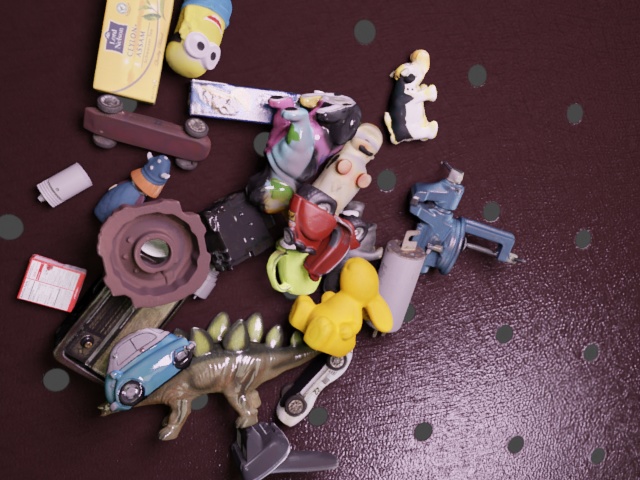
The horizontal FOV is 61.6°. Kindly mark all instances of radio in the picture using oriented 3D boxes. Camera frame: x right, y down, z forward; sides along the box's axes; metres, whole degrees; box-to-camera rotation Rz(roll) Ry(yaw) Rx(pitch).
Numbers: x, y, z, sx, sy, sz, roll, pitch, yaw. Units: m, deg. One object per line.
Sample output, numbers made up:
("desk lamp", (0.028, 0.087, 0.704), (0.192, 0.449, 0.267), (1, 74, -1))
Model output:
("radio", (-0.335, 0.125, 0.914), (0.131, 0.073, 0.229), (40, 84, -29))

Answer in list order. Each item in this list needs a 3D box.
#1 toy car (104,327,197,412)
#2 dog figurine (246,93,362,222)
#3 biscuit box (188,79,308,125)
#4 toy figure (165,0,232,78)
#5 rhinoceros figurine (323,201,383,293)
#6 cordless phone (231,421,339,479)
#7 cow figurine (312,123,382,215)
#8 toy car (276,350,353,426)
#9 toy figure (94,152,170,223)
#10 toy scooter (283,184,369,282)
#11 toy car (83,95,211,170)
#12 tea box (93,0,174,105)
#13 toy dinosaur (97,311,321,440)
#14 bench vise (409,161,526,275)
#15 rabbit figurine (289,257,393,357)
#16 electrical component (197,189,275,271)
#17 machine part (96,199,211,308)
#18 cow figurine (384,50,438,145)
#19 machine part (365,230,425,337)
("toy car", (-0.283, 0.195, 0.862), (0.162, 0.109, 0.103), (-38, 88, -16))
("dog figurine", (-0.029, -0.130, 0.907), (0.191, 0.109, 0.219), (-10, 125, -25))
("biscuit box", (-0.124, -0.233, 0.929), (0.203, 0.063, 0.059), (3, 101, -16))
("toy figure", (-0.193, -0.347, 0.871), (0.082, 0.089, 0.180), (18, 71, -29))
("rhinoceros figurine", (0.057, 0.020, 1.026), (0.112, 0.073, 0.190), (12, 98, -7))
("cordless phone", (-0.066, 0.394, 1.013), (0.184, 0.147, 0.088), (8, 86, -17))
("cow figurine", (0.046, -0.125, 0.979), (0.085, 0.127, 0.195), (31, 104, -18))
("toy car", (-0.009, 0.270, 1.045), (0.056, 0.073, 0.202), (44, 86, -15))
("toy figure", (-0.307, -0.085, 0.898), (0.154, 0.058, 0.064), (-39, 103, 4))
("toy scooter", (-0.002, -0.003, 0.891), (0.183, 0.075, 0.135), (33, 91, -46))
("toy car", (-0.281, -0.179, 0.887), (0.202, 0.053, 0.089), (13, 139, -16))
("tea box", (-0.298, -0.312, 0.863), (0.098, 0.068, 0.169), (9, 98, -18))
("toy dinosaur", (-0.158, 0.235, 0.983), (0.471, 0.105, 0.198), (-9, 99, -19))
("bench vise", (0.276, -0.020, 1.042), (0.241, 0.129, 0.223), (18, 102, -1))
("rabbit figurine", (0.054, 0.118, 0.950), (0.162, 0.122, 0.173), (26, 92, -22))
("electrical component", (-0.142, -0.024, 0.938), (0.134, 0.058, 0.114), (-37, 113, -40))
("machine part", (-0.262, 0.019, 0.848), (0.179, 0.056, 0.179), (-5, 102, -24))
("cow figurine", (0.164, -0.266, 1.007), (0.098, 0.068, 0.167), (-8, 101, -9))
("machine part", (0.141, 0.089, 1.029), (0.079, 0.079, 0.243), (5, 119, -17))
